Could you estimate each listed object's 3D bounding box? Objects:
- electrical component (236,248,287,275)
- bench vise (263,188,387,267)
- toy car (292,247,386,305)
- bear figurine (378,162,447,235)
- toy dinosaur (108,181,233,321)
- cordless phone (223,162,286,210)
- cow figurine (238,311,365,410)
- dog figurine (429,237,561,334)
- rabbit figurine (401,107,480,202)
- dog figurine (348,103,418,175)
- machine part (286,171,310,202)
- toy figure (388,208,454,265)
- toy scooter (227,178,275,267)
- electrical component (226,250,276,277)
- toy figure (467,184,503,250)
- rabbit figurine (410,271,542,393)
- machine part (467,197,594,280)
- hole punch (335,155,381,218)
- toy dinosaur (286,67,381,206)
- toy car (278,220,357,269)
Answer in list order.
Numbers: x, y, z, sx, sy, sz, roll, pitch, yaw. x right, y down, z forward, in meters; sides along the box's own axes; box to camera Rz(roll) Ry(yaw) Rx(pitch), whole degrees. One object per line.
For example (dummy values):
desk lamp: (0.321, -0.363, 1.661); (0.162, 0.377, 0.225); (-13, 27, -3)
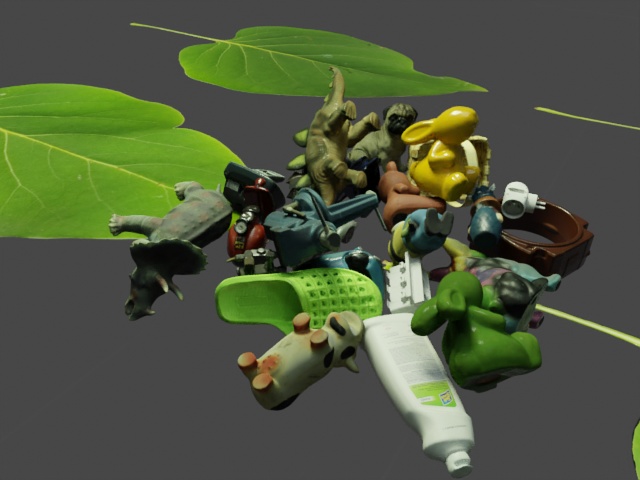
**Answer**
electrical component: (-0.108, 0.044, 0.988); (0.094, 0.063, 0.021); (-2, 35, -4)
bench vise: (0.014, -0.037, 0.936); (0.241, 0.128, 0.224); (-23, 7, -25)
toy car: (0.033, 0.071, 0.938); (0.162, 0.109, 0.103); (-7, 11, 7)
bear figurine: (0.188, -0.080, 1.146); (0.132, 0.120, 0.196); (9, 29, 2)
toy dinosaur: (-0.239, -0.027, 1.009); (0.192, 0.131, 0.405); (12, 38, 24)
cordless phone: (-0.119, -0.124, 1.231); (0.147, 0.088, 0.184); (25, 21, 26)
cow figurine: (-0.012, 0.171, 0.777); (0.195, 0.127, 0.086); (-34, 46, -22)
dog figurine: (0.277, 0.074, 0.925); (0.219, 0.108, 0.191); (27, 24, 37)
rabbit figurine: (0.249, -0.182, 1.053); (0.122, 0.173, 0.163); (-20, 45, -40)
dog figurine: (0.148, -0.256, 1.330); (0.173, 0.190, 0.121); (11, 35, 15)
machine part: (-0.039, -0.114, 1.235); (0.084, 0.039, 0.139); (4, 30, -18)
toy figure: (0.178, -0.005, 0.986); (0.082, 0.180, 0.089); (35, 73, -5)
toy scooter: (-0.129, -0.041, 1.048); (0.075, 0.135, 0.184); (11, 37, 10)
electrical component: (-0.117, 0.062, 0.927); (0.078, 0.102, 0.045); (-13, 42, -17)
toy figure: (0.311, -0.046, 1.015); (0.064, 0.057, 0.154); (-1, 40, 17)
rabbit figurine: (0.206, 0.123, 0.777); (0.159, 0.121, 0.170); (11, 50, -34)
machine part: (0.418, -0.008, 1.076); (0.201, 0.087, 0.202); (-21, 39, -29)
hole punch: (0.079, -0.124, 1.207); (0.092, 0.115, 0.142); (14, 35, 30)
toy dinosaur: (0.022, -0.220, 1.152); (0.199, 0.105, 0.471); (-16, 50, 44)
toy car: (-0.002, -0.003, 1.069); (0.074, 0.056, 0.202); (24, 40, 29)
